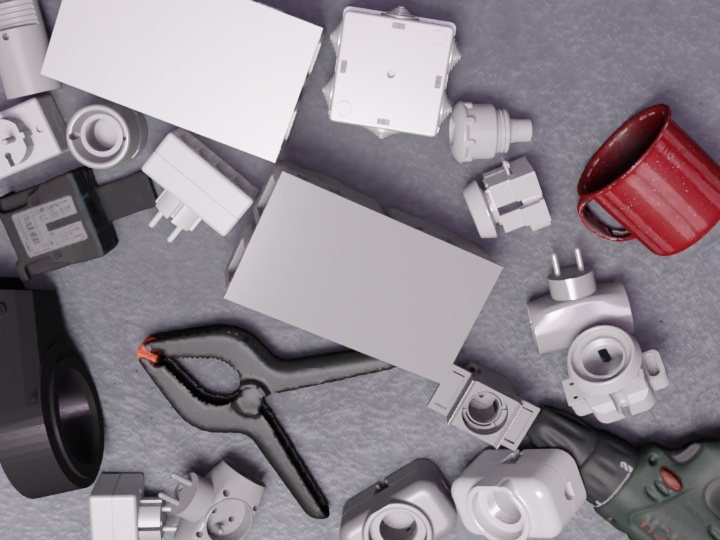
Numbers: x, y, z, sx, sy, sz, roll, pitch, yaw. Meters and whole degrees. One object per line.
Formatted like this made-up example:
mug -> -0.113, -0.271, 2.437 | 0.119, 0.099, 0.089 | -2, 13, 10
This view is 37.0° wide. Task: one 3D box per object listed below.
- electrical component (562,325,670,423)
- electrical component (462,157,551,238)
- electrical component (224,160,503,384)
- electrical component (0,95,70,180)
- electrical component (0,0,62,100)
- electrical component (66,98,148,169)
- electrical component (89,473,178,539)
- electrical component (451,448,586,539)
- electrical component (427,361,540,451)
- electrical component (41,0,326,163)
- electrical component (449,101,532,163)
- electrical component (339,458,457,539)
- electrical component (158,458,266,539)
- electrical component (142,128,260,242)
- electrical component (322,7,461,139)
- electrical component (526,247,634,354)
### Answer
electrical component -> 0.194, 0.079, 0.834 | 0.078, 0.058, 0.057 | -22, 139, 15
electrical component -> 0.113, -0.054, 0.843 | 0.055, 0.048, 0.066 | -21, 114, 5
electrical component -> 0.000, 0.000, 0.838 | 0.186, 0.060, 0.105 | 23, 104, -15
electrical component -> -0.271, -0.100, 0.835 | 0.066, 0.076, 0.047 | -21, 101, 7
electrical component -> -0.263, -0.176, 0.833 | 0.043, 0.043, 0.081 | -12, 103, 5
electrical component -> -0.200, -0.107, 0.845 | 0.055, 0.047, 0.055 | 1, 103, 2
electrical component -> -0.188, 0.213, 0.921 | 0.077, 0.047, 0.065 | 0, 104, -3
electrical component -> 0.125, 0.183, 0.870 | 0.095, 0.059, 0.053 | -10, 107, 42
electrical component -> 0.100, 0.106, 0.873 | 0.081, 0.063, 0.042 | 28, 104, -4
electrical component -> -0.131, -0.168, 0.821 | 0.186, 0.060, 0.105 | 21, 103, -2
electrical component -> 0.101, -0.108, 0.834 | 0.062, 0.048, 0.048 | -2, 103, -4
electrical component -> 0.032, 0.209, 0.903 | 0.095, 0.059, 0.053 | -32, 100, 9
electrical component -> -0.131, 0.194, 0.898 | 0.079, 0.044, 0.077 | 35, 86, -30
electrical component -> -0.137, -0.057, 0.854 | 0.083, 0.047, 0.075 | 40, 102, -7
electrical component -> 0.024, -0.151, 0.823 | 0.100, 0.048, 0.099 | 9, 104, 0
electrical component -> 0.172, 0.021, 0.860 | 0.077, 0.044, 0.079 | -13, 102, 6
